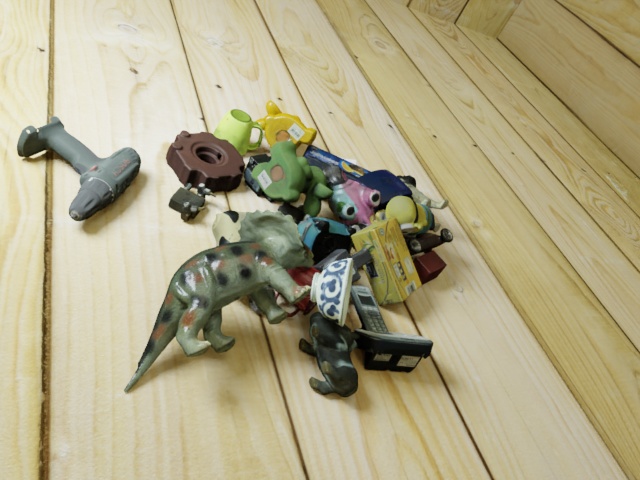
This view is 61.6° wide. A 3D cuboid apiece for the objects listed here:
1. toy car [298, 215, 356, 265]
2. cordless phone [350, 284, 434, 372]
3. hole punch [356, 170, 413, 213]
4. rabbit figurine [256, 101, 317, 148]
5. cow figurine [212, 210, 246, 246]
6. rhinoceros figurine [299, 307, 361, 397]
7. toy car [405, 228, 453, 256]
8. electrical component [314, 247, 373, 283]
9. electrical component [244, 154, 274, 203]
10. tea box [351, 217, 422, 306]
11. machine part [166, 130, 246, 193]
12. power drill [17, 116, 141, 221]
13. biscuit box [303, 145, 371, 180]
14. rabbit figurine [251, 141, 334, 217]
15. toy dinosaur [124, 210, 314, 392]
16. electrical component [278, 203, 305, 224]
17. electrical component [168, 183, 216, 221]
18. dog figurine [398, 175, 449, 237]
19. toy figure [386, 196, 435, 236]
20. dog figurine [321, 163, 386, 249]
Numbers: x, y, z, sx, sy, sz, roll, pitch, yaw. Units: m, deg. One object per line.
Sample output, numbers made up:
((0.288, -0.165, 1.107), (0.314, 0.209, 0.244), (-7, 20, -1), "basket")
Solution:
((-0.002, -0.004, 1.170), (0.161, 0.109, 0.103), (1, 21, -44), "toy car")
((0.131, 0.166, 1.080), (0.146, 0.088, 0.184), (10, 38, -24), "cordless phone")
((0.159, -0.120, 1.336), (0.116, 0.092, 0.142), (-36, 56, -10), "hole punch")
((-0.096, -0.283, 1.424), (0.162, 0.122, 0.173), (34, 17, -2), "rabbit figurine")
((-0.168, 0.022, 1.045), (0.127, 0.085, 0.195), (11, 43, -32), "cow figurine")
((0.026, 0.192, 0.986), (0.112, 0.073, 0.190), (11, 42, -21), "rhinoceros figurine")
((0.246, 0.011, 1.318), (0.202, 0.089, 0.053), (-16, 75, -42), "toy car")
((0.048, 0.056, 1.121), (0.119, 0.048, 0.074), (-36, 103, -24), "electrical component")
((-0.116, -0.152, 1.295), (0.115, 0.058, 0.134), (45, 39, 21), "electrical component")
((0.146, 0.046, 1.173), (0.098, 0.068, 0.169), (-26, 96, -49), "tea box")
((-0.260, -0.181, 1.235), (0.179, 0.056, 0.179), (19, 39, -16), "machine part")
((-0.471, -0.145, 1.037), (0.207, 0.086, 0.232), (28, 36, 3), "power drill")
((0.046, -0.180, 1.428), (0.203, 0.062, 0.059), (23, 37, -10), "biscuit box")
((-0.036, -0.134, 1.198), (0.170, 0.121, 0.159), (-3, 47, -53), "rabbit figurine")
((-0.161, 0.073, 0.893), (0.405, 0.131, 0.192), (-23, 68, -27), "toy dinosaur")
((-0.069, -0.061, 1.252), (0.063, 0.021, 0.094), (26, 39, -5), "electrical component")
((-0.269, -0.083, 1.127), (0.078, 0.045, 0.102), (32, 37, 0), "electrical component")
((0.220, -0.099, 1.440), (0.172, 0.121, 0.191), (-5, 35, -41), "dog figurine")
((0.211, -0.055, 1.258), (0.180, 0.082, 0.089), (-3, 73, -56), "toy figure")
((0.065, -0.087, 1.304), (0.108, 0.191, 0.219), (-31, 33, -12), "dog figurine")
